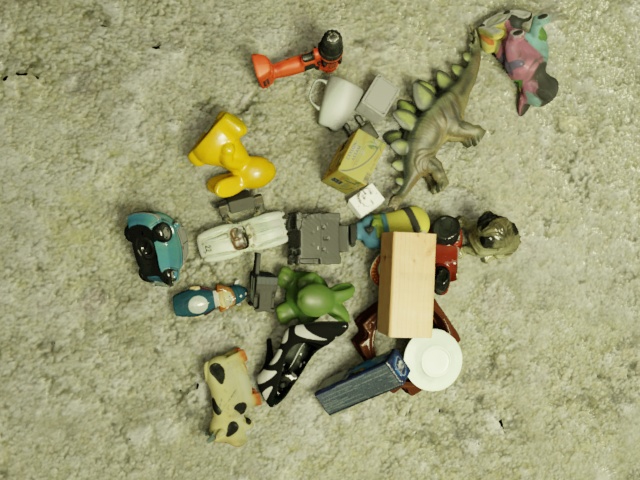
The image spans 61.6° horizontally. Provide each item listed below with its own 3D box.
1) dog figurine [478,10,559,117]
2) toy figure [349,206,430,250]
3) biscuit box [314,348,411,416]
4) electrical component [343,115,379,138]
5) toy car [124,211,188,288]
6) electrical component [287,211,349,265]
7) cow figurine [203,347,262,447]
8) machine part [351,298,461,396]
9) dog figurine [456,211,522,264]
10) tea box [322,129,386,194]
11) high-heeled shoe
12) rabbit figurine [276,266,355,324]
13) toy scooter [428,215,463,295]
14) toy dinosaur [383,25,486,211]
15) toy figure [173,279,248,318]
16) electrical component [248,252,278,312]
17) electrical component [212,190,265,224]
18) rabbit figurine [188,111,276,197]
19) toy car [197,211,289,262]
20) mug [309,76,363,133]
[{"bbox_3d":[0.464,-0.402,1.245,0.108,0.192,0.219,-34,129,-12],"label":"dog figurine"},{"bbox_3d":[0.152,-0.026,1.178,0.180,0.082,0.089,-4,105,-4],"label":"toy figure"},{"bbox_3d":[0.087,0.295,1.113,0.203,0.059,0.062,-32,95,30],"label":"biscuit box"},{"bbox_3d":[0.096,-0.231,1.206,0.063,0.021,0.094,-35,95,-9],"label":"electrical component"},{"bbox_3d":[-0.314,0.010,1.082,0.103,0.109,0.161,-34,117,-52],"label":"toy car"},{"bbox_3d":[-0.002,-0.003,1.147,0.134,0.058,0.114,-2,91,-31],"label":"electrical component"},{"bbox_3d":[-0.189,0.332,1.106,0.127,0.085,0.194,-17,94,-16],"label":"cow figurine"},{"bbox_3d":[0.189,0.219,1.178,0.201,0.087,0.201,-35,95,-8],"label":"machine part"},{"bbox_3d":[0.399,-0.007,1.170,0.172,0.190,0.121,-9,90,-12],"label":"dog figurine"},{"bbox_3d":[0.067,-0.159,1.124,0.068,0.169,0.098,27,82,-8],"label":"tea box"},{"bbox_3d":[-0.036,0.250,1.084,0.086,0.249,0.145,15,61,-46],"label":"high-heeled shoe"},{"bbox_3d":[-0.012,0.128,1.100,0.159,0.170,0.121,11,88,-10],"label":"rabbit figurine"},{"bbox_3d":[0.275,0.043,1.192,0.075,0.135,0.184,4,67,17],"label":"toy scooter"},{"bbox_3d":[0.267,-0.266,1.200,0.198,0.105,0.471,35,78,-4],"label":"toy dinosaur"},{"bbox_3d":[-0.226,0.125,1.121,0.154,0.058,0.064,-9,129,-12],"label":"toy figure"},{"bbox_3d":[-0.119,0.086,1.123,0.048,0.075,0.119,5,91,-20],"label":"electrical component"},{"bbox_3d":[-0.169,-0.070,1.129,0.102,0.078,0.045,-18,112,-16],"label":"electrical component"},{"bbox_3d":[-0.174,-0.161,1.113,0.173,0.122,0.162,34,85,-26],"label":"rabbit figurine"},{"bbox_3d":[-0.158,-0.007,1.136,0.202,0.056,0.073,-16,91,-10],"label":"toy car"},{"bbox_3d":[0.027,-0.295,1.168,0.109,0.081,0.107,20,94,-15],"label":"mug"}]
